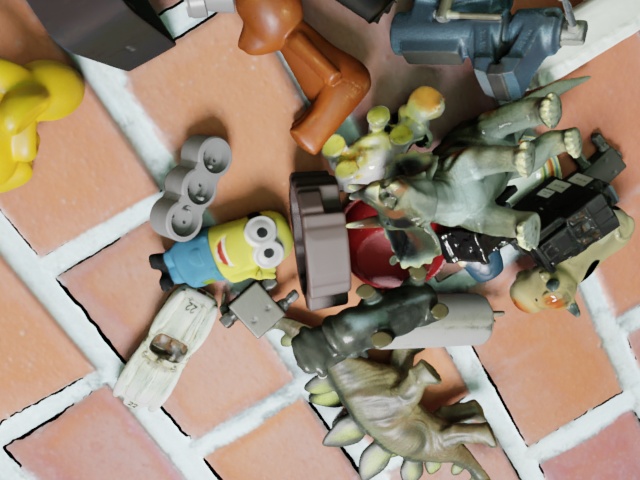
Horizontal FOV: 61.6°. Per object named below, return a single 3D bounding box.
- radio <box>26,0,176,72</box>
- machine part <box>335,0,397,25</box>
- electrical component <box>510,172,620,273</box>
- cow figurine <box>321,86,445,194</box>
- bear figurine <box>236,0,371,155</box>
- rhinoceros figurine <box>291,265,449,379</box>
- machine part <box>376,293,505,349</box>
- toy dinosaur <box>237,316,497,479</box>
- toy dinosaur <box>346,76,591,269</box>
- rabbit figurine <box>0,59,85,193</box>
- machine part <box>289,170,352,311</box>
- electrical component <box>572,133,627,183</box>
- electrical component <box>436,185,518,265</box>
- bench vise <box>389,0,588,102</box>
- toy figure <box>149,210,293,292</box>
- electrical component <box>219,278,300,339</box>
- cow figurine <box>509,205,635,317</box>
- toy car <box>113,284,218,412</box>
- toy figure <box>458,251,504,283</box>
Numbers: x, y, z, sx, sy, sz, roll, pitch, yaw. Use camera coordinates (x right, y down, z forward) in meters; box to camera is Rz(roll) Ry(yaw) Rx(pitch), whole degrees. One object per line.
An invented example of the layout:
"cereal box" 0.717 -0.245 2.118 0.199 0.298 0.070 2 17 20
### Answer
"radio" -0.226 -0.249 0.535 0.073 0.230 0.131 -31 103 1
"machine part" 0.027 -0.313 0.649 0.139 0.039 0.084 30 92 -12
"electrical component" 0.316 -0.030 0.705 0.134 0.115 0.058 -37 111 6
"cow figurine" 0.088 -0.121 0.689 0.167 0.098 0.068 -33 66 0
"bear figurine" -0.039 -0.212 0.627 0.196 0.120 0.132 38 101 -14
"rhinoceros figurine" 0.057 0.096 0.631 0.190 0.112 0.073 -22 76 -16
"machine part" 0.151 0.111 0.748 0.243 0.079 0.079 1 106 -22
"toy dinosaur" 0.090 0.234 0.781 0.198 0.105 0.471 -43 96 10
"toy dinosaur" 0.188 -0.093 0.648 0.405 0.192 0.131 -41 123 -41
"rabbit figurine" -0.349 -0.149 0.601 0.173 0.162 0.122 -37 95 -15
"machine part" -0.001 -0.002 0.667 0.056 0.179 0.179 -8 107 -6
"electrical component" 0.402 -0.102 0.766 0.063 0.021 0.094 -43 106 5
"electrical component" 0.210 -0.020 0.680 0.119 0.075 0.047 -37 108 -29
"bench vise" 0.197 -0.287 0.611 0.128 0.224 0.240 22 82 -48
"toy figure" -0.125 0.011 0.700 0.180 0.089 0.082 -17 123 7
"electrical component" -0.089 0.086 0.733 0.078 0.045 0.102 44 82 -10
"cow figurine" 0.346 0.029 0.742 0.195 0.127 0.085 -42 104 3
"toy car" -0.212 0.152 0.739 0.073 0.056 0.201 31 99 -15
"toy figure" 0.201 -0.013 0.746 0.064 0.058 0.154 -44 107 -41
